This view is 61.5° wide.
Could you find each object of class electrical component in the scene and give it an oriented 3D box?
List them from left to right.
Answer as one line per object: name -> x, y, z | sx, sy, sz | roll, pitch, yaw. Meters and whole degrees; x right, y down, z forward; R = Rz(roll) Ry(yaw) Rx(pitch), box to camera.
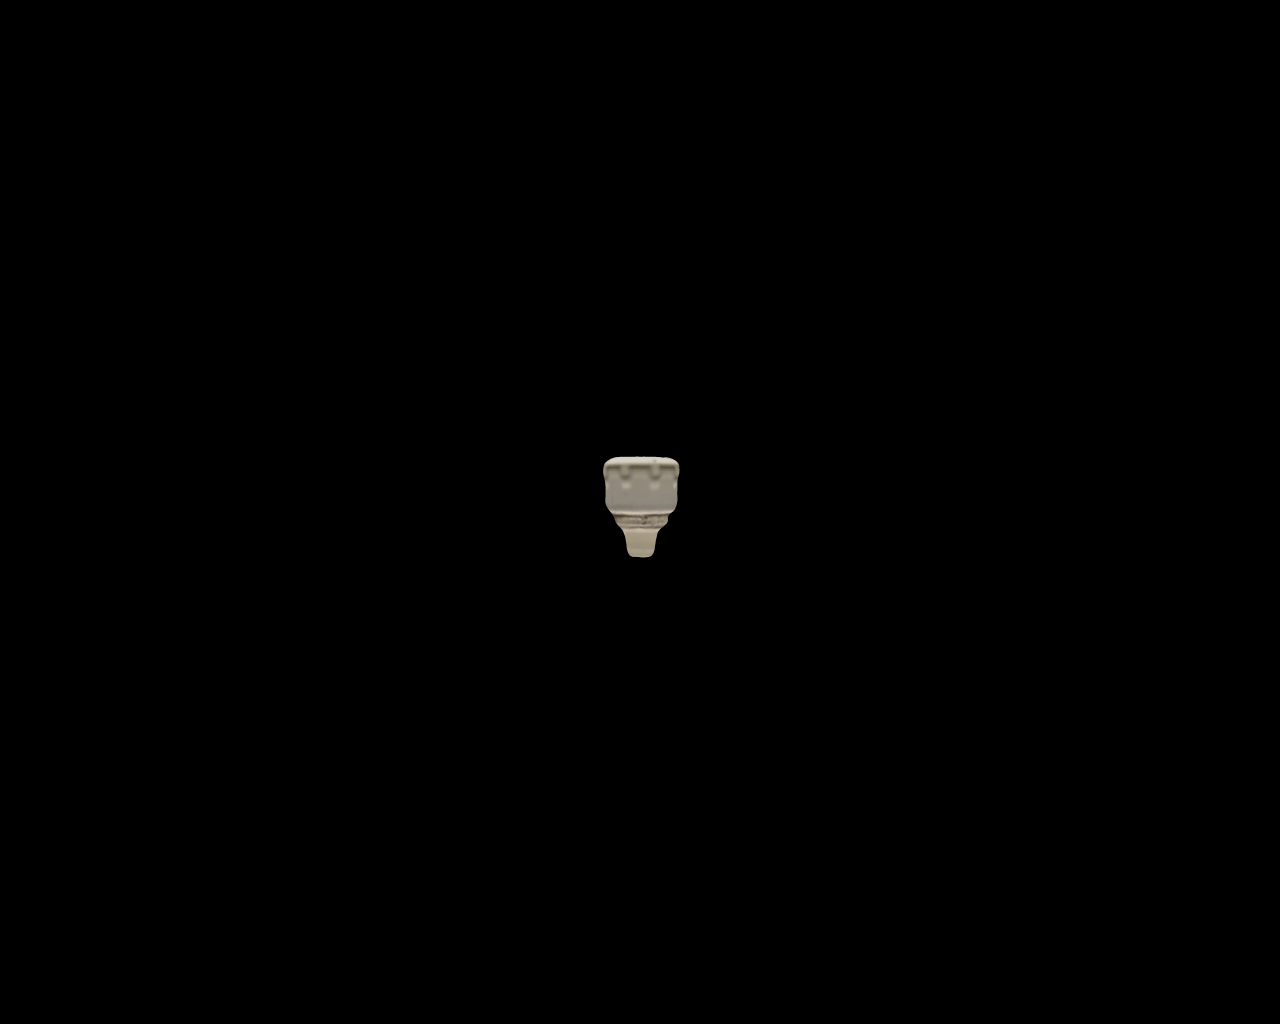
electrical component -> 0.001, -0.003, 0.650 | 0.048, 0.062, 0.048 | 0, 0, 0
